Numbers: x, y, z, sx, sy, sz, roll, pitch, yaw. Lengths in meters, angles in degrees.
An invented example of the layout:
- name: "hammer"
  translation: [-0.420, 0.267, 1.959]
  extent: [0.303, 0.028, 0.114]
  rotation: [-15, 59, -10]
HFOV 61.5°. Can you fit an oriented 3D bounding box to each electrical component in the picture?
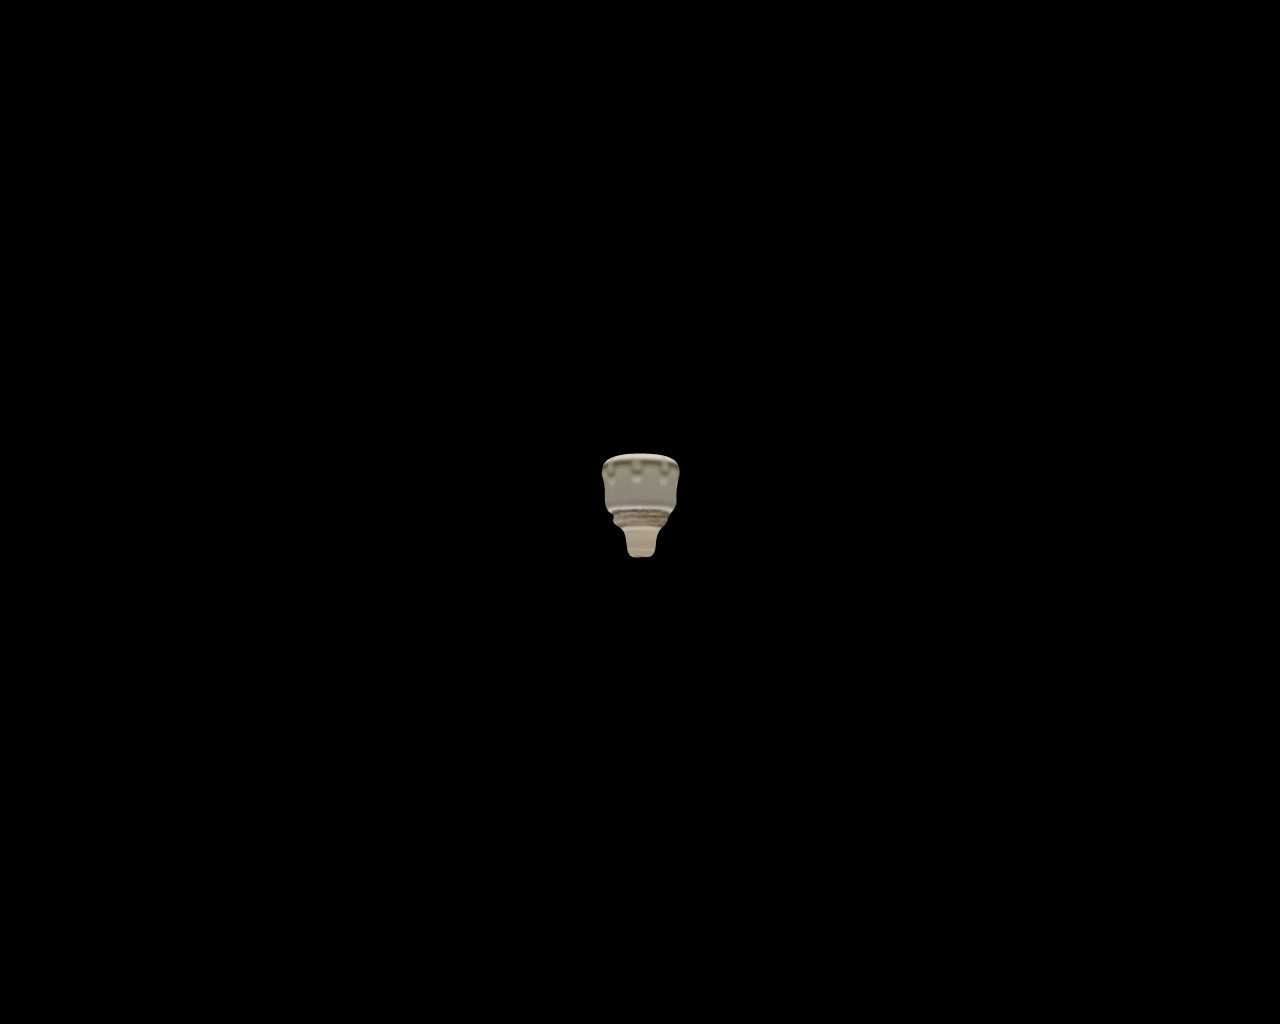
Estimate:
- name: "electrical component"
  translation: [0.001, -0.003, 0.650]
  extent: [0.048, 0.062, 0.048]
  rotation: [0, -7, 0]
